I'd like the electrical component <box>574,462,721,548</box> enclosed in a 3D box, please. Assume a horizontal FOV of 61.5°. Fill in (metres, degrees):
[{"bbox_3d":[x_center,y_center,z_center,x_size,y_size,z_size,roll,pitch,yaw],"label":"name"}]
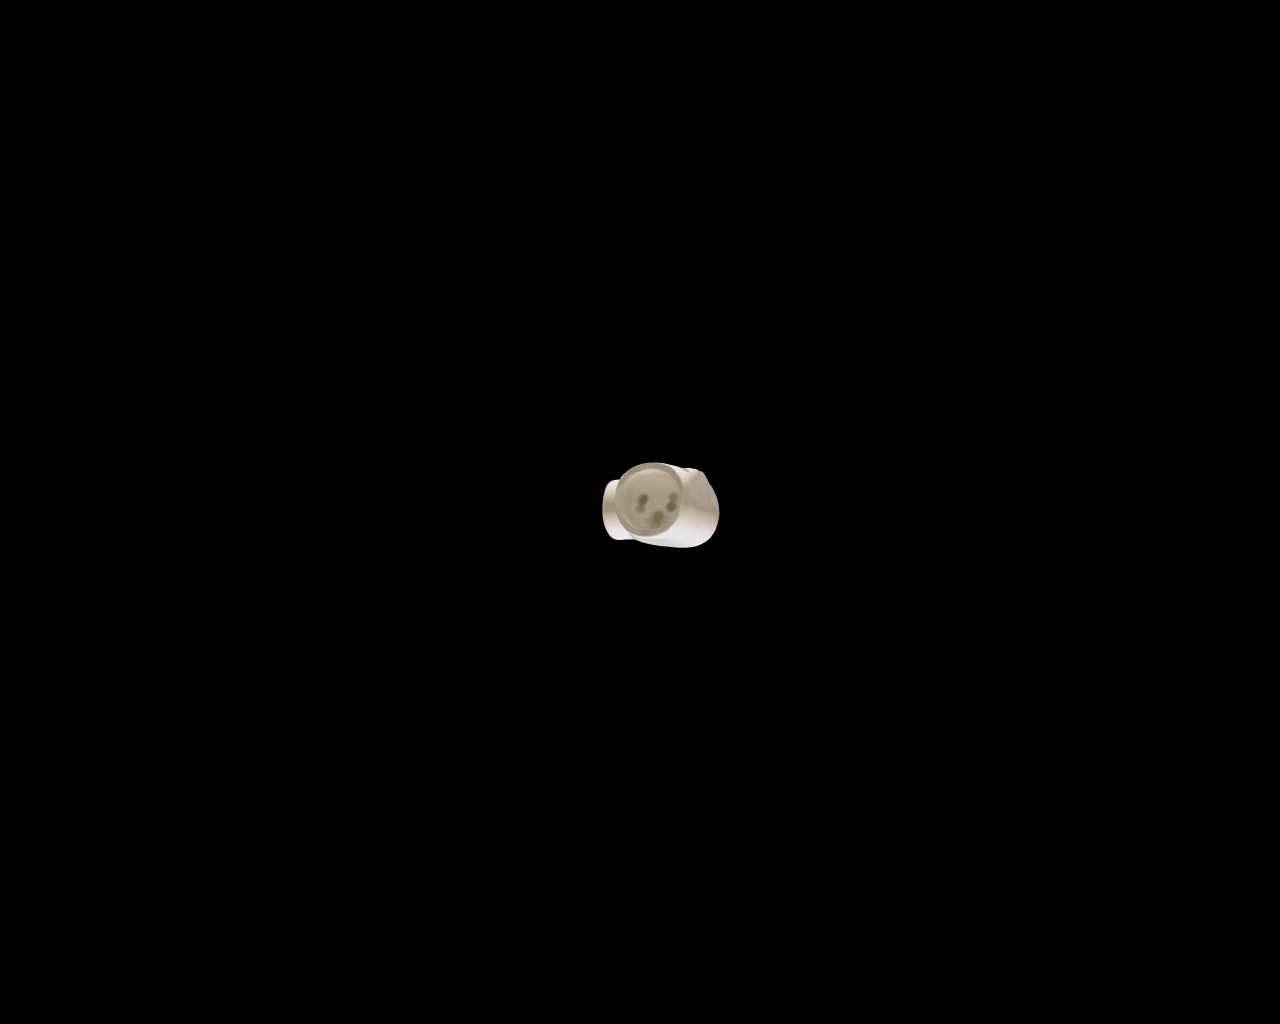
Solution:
[{"bbox_3d":[0.001,-0.003,0.650,0.079,0.044,0.077,-2,-7,19],"label":"electrical component"}]
